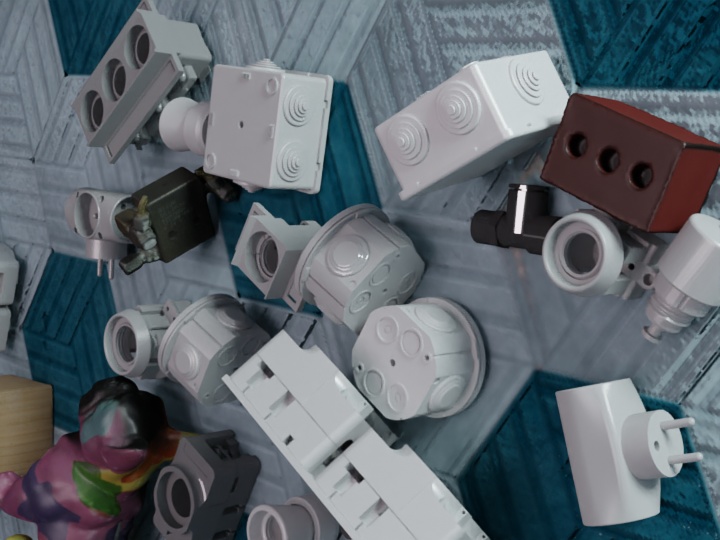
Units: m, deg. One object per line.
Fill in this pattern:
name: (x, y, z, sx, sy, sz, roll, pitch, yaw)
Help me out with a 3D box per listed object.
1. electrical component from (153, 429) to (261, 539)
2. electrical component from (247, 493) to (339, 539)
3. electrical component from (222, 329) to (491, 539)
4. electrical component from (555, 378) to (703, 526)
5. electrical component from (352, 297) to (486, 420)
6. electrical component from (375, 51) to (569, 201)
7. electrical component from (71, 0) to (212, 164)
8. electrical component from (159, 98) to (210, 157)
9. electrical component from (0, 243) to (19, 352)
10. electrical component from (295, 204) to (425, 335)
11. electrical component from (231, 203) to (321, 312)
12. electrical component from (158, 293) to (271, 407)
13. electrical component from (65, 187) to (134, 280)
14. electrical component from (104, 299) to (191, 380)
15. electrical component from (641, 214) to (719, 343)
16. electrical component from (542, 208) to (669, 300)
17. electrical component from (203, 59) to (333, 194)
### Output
electrical component: (-0.128, 0.181, 0.871, 0.050, 0.056, 0.089, 39, 118, 36)
electrical component: (-0.049, 0.191, 0.794, 0.045, 0.055, 0.045, 3, 94, 44)
electrical component: (0.004, 0.129, 0.695, 0.060, 0.105, 0.186, -42, 56, -5)
electrical component: (0.153, 0.099, 0.601, 0.079, 0.043, 0.077, -18, 79, 43)
electrical component: (0.038, 0.059, 0.706, 0.080, 0.051, 0.080, 3, 94, 44)
electrical component: (0.069, -0.087, 0.638, 0.100, 0.100, 0.048, -28, 85, 41)
electrical component: (-0.182, -0.156, 0.902, 0.121, 0.063, 0.078, -42, 64, 37)
electrical component: (-0.128, -0.114, 0.864, 0.055, 0.045, 0.045, 15, 102, 42)
electrical component: (-0.439, 0.006, 1.162, 0.186, 0.060, 0.105, 29, 112, 40)
electrical component: (0.000, 0.000, 0.722, 0.051, 0.080, 0.080, 41, 119, 29)
electrical component: (-0.051, -0.010, 0.781, 0.081, 0.064, 0.042, 44, 120, 34)
electrical component: (-0.112, 0.063, 0.834, 0.051, 0.080, 0.080, 38, 118, 30)
electrical component: (-0.227, -0.032, 0.965, 0.077, 0.044, 0.079, 11, 100, 44)
electrical component: (-0.180, 0.061, 0.914, 0.058, 0.057, 0.078, 52, 125, 30)
electrical component: (0.177, 0.006, 0.576, 0.040, 0.040, 0.078, 48, 123, 32)
electrical component: (0.135, -0.010, 0.605, 0.066, 0.055, 0.048, 43, 120, 34)
electrical component: (-0.072, -0.107, 0.806, 0.100, 0.048, 0.099, 17, 103, 44)
